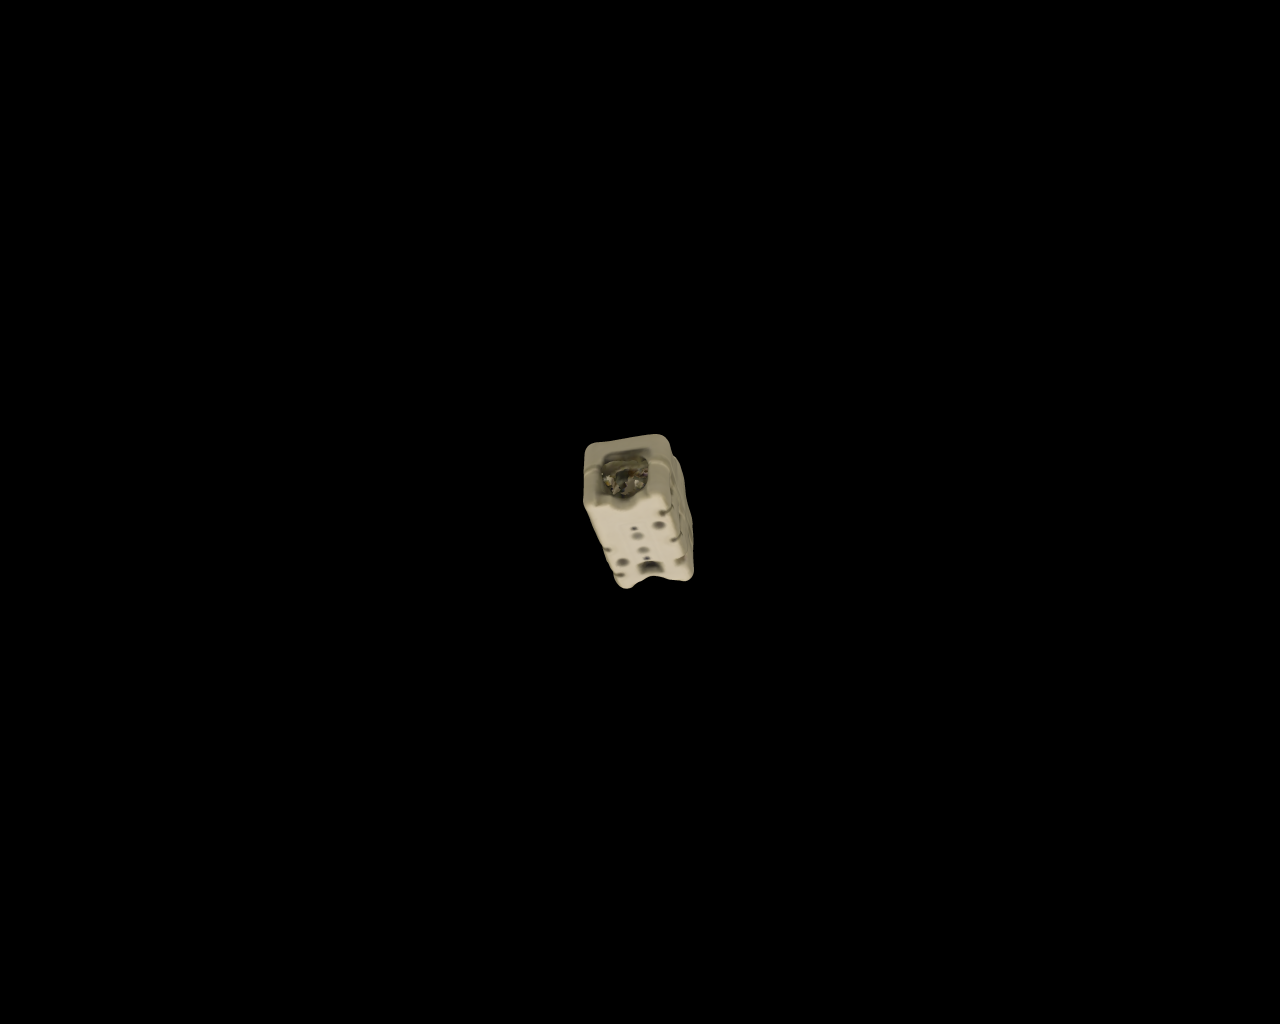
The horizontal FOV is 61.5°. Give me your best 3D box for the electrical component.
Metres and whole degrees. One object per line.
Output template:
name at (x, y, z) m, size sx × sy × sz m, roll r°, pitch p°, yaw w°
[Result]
electrical component at (0.001, -0.003, 0.650) m, size 0.050 × 0.056 × 0.089 m, roll -8°, pitch -39°, yaw 10°
